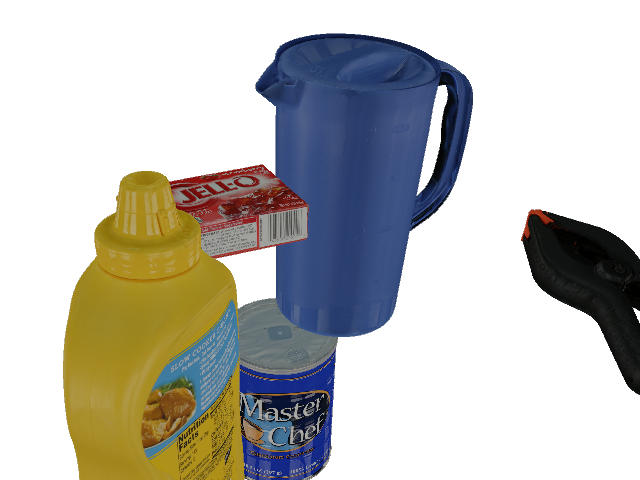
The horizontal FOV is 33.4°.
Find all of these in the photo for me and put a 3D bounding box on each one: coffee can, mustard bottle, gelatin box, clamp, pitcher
[{"bbox_3d":[-0.038,0.138,0.977,0.103,0.140,0.103,2,33,-1],"label":"coffee can"},{"bbox_3d":[-0.068,0.062,0.446,0.058,0.192,0.096,13,30,21],"label":"mustard bottle"},{"bbox_3d":[-0.063,-0.020,0.725,0.089,0.030,0.073,-12,31,-25],"label":"gelatin box"},{"bbox_3d":[0.213,0.033,0.738,0.120,0.039,0.172,-8,43,-30],"label":"clamp"},{"bbox_3d":[0.032,-0.045,0.906,0.149,0.243,0.144,15,31,18],"label":"pitcher"}]
